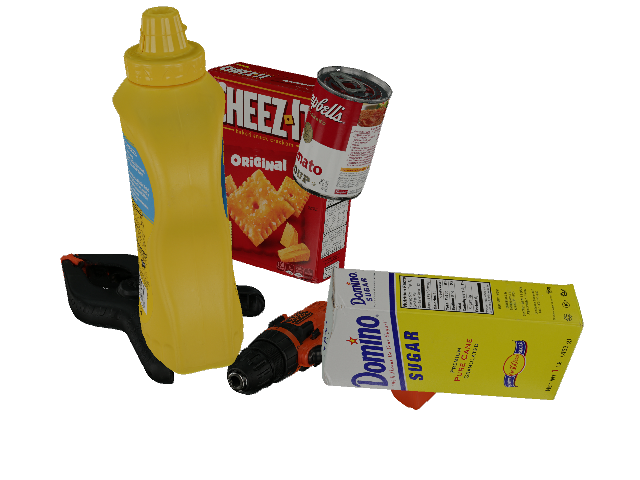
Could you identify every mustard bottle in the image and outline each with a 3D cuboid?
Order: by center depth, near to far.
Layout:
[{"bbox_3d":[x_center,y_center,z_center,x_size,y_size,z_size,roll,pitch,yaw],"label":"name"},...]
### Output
[{"bbox_3d":[-0.078,-0.030,0.577,0.058,0.192,0.096,-9,29,-12],"label":"mustard bottle"}]

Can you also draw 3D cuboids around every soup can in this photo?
[{"bbox_3d":[0.018,-0.096,0.954,0.068,0.102,0.068,12,30,-7],"label":"soup can"}]

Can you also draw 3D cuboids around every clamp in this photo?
[{"bbox_3d":[-0.131,0.046,0.841,0.172,0.039,0.120,30,37,34],"label":"clamp"}]

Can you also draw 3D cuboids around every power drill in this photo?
[{"bbox_3d":[0.023,0.115,1.048,0.188,0.057,0.184,9,22,29],"label":"power drill"}]

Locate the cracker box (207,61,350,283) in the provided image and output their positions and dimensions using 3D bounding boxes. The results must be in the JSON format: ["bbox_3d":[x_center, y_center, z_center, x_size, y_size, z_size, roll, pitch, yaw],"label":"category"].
[{"bbox_3d":[-0.050,-0.075,1.181,0.164,0.214,0.072,16,24,27],"label":"cracker box"}]

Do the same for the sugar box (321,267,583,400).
[{"bbox_3d":[0.091,0.070,0.774,0.176,0.048,0.093,2,-45,-4],"label":"sugar box"}]
